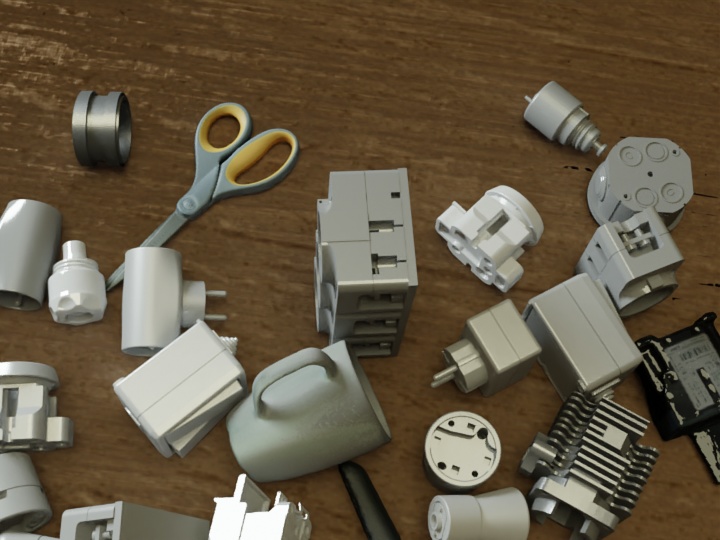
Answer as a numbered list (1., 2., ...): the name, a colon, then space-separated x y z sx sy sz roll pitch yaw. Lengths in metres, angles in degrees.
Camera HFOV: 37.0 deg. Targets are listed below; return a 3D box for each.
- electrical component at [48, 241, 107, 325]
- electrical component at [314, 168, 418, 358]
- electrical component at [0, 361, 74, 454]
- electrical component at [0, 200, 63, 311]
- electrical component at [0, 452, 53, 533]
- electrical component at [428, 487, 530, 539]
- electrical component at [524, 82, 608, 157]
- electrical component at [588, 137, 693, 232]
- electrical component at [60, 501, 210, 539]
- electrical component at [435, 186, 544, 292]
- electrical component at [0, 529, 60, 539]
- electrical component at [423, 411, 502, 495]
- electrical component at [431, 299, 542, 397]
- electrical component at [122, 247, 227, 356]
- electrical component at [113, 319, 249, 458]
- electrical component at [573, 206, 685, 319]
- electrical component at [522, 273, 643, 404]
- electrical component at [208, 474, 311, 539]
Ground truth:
1. electrical component: -0.220 0.008 0.834 0.043 0.043 0.062 -8 67 -6
2. electrical component: 0.000 0.000 0.789 0.062 0.150 0.089 -2 67 -5
3. electrical component: -0.251 0.101 0.787 0.078 0.058 0.057 -3 70 -3
4. electrical component: -0.280 -0.014 0.840 0.079 0.043 0.077 6 67 0
5. electrical component: -0.252 0.161 0.763 0.055 0.055 0.047 -22 66 -11
6. electrical component: 0.082 0.177 0.765 0.065 0.044 0.044 4 66 -22
7. electrical component: 0.175 -0.125 0.908 0.078 0.040 0.040 42 72 14
8. electrical component: 0.231 -0.067 0.881 0.080 0.051 0.080 1 67 -2
9. electrical component: -0.155 0.237 0.710 0.062 0.089 0.150 -14 64 30
10. electrical component: 0.108 -0.030 0.857 0.057 0.058 0.078 -42 74 -15
11. electrical component: -0.233 0.230 0.735 0.059 0.053 0.095 10 67 2
12. electrical component: 0.073 0.136 0.790 0.055 0.047 0.055 1 67 -2
13. electrical component: 0.087 0.068 0.810 0.077 0.065 0.047 -26 71 -12
14. electrical component: -0.142 0.026 0.829 0.079 0.043 0.077 3 75 -16
15. electrical component: -0.123 0.087 0.795 0.096 0.061 0.061 -38 74 -16
16. electrical component: 0.208 0.001 0.830 0.050 0.089 0.055 -20 70 -11
17. electrical component: 0.172 0.059 0.819 0.061 0.061 0.096 -26 71 -12
18. electrical component: -0.070 0.188 0.748 0.064 0.042 0.081 -7 52 24
